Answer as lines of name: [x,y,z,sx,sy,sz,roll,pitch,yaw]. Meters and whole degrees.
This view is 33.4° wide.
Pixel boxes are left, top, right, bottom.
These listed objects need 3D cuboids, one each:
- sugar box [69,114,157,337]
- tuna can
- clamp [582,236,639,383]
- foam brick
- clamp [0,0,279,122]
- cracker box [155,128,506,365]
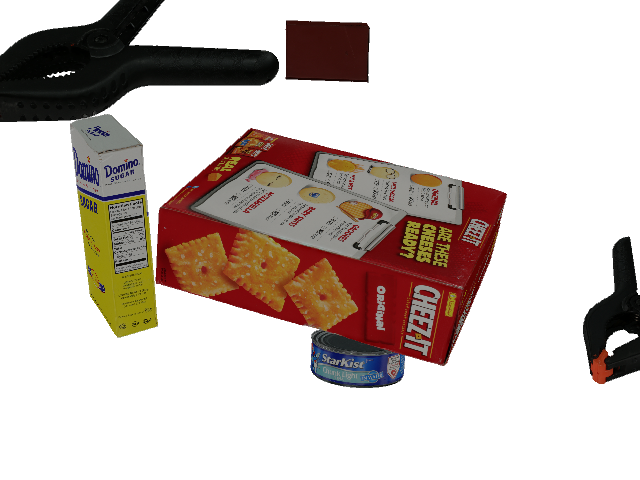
sugar box: [-0.183,-0.013,0.942,0.048,0.176,0.093,-15,28,-23]
tuna can: [0.034,0.104,0.957,0.086,0.034,0.086,3,11,-1]
clamp: [0.288,0.061,0.985,0.171,0.039,0.120,-35,40,-26]
foam brick: [0.006,-0.175,0.987,0.078,0.051,0.053,2,15,-1]
clamp: [-0.146,-0.127,0.765,0.209,0.036,0.165,-31,51,-31]
cracker box: [0.012,-0.002,0.775,0.214,0.072,0.164,16,29,13]
